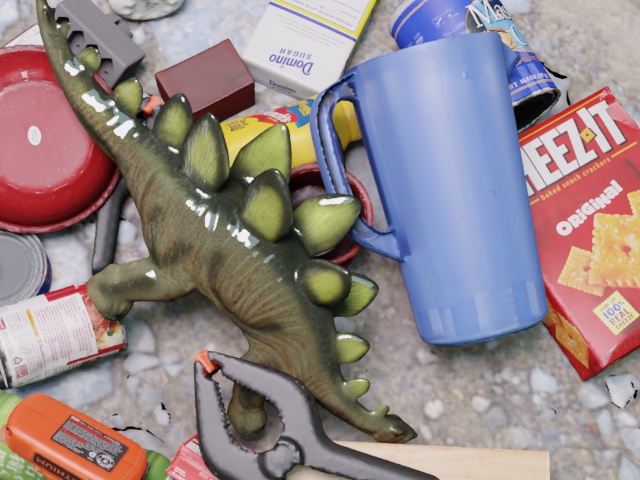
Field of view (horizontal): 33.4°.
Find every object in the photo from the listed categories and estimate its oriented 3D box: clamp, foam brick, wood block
[{"bbox_3d":[-0.206,-0.065,0.958,0.120,0.039,0.171,29,71,-4],"label":"clamp"},{"bbox_3d":[-0.104,-0.138,0.982,0.078,0.051,0.053,-28,77,-12],"label":"foam brick"},{"bbox_3d":[-0.017,0.162,0.798,0.164,0.036,0.210,-31,81,-6],"label":"clamp"},{"bbox_3d":[0.072,0.213,0.861,0.206,0.091,0.090,4,73,-3],"label":"wood block"}]

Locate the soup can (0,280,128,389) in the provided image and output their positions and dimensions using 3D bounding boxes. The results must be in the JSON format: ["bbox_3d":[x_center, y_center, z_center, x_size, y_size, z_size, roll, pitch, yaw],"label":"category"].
[{"bbox_3d":[-0.219,0.076,0.887,0.102,0.069,0.068,-18,74,-20],"label":"soup can"}]

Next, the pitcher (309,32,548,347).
[{"bbox_3d":[0.099,-0.038,0.875,0.149,0.144,0.243,-13,90,29],"label":"pitcher"}]

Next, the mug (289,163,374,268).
[{"bbox_3d":[-0.006,0.001,0.928,0.093,0.081,0.117,10,72,-1],"label":"mug"}]

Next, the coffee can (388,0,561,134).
[{"bbox_3d":[0.141,-0.164,0.981,0.102,0.103,0.140,-27,76,-12],"label":"coffee can"}]

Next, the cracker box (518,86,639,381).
[{"bbox_3d":[0.247,-0.009,0.954,0.164,0.072,0.214,-29,76,-12],"label":"cracker box"}]

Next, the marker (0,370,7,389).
[{"bbox_3d":[-0.313,0.135,0.896,0.121,0.020,0.020,-23,75,-11],"label":"marker"}]

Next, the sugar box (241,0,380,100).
[{"bbox_3d":[0.002,-0.219,1.020,0.093,0.048,0.176,25,76,4],"label":"sugar box"}]

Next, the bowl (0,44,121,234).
[{"bbox_3d":[-0.237,-0.085,0.885,0.162,0.055,0.162,-1,93,-19],"label":"bowl"}]

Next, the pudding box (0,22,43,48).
[{"bbox_3d":[-0.278,-0.131,0.948,0.113,0.090,0.039,-41,80,-15],"label":"pudding box"}]

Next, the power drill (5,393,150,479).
[{"bbox_3d":[-0.222,0.209,0.808,0.184,0.057,0.188,27,117,1],"label":"power drill"}]

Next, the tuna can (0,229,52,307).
[{"bbox_3d":[-0.277,0.028,0.925,0.086,0.034,0.086,1,72,-3],"label":"tuna can"}]

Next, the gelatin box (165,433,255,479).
[{"bbox_3d":[-0.077,0.186,0.859,0.073,0.089,0.030,32,97,7],"label":"gelatin box"}]

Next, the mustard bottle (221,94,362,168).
[{"bbox_3d":[-0.038,-0.088,0.951,0.191,0.096,0.058,-17,111,-11],"label":"mustard bottle"}]
